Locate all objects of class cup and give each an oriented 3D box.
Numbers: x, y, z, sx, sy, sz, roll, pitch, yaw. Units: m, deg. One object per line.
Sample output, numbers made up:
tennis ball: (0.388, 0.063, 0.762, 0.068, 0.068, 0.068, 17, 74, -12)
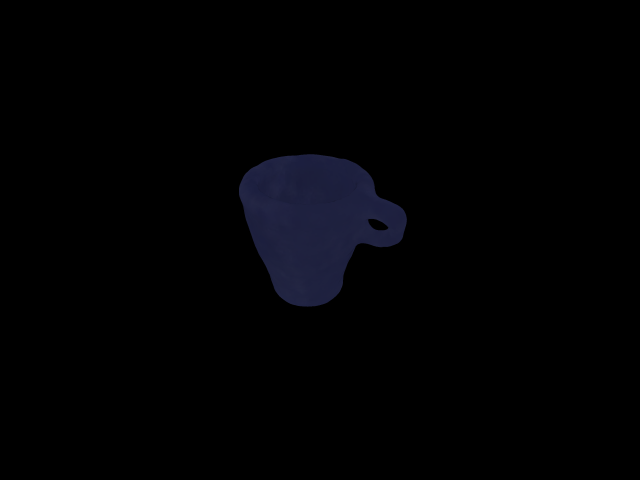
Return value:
cup: (0.004, 0.001, 0.400, 0.117, 0.095, 0.092, 17, 36, 25)
